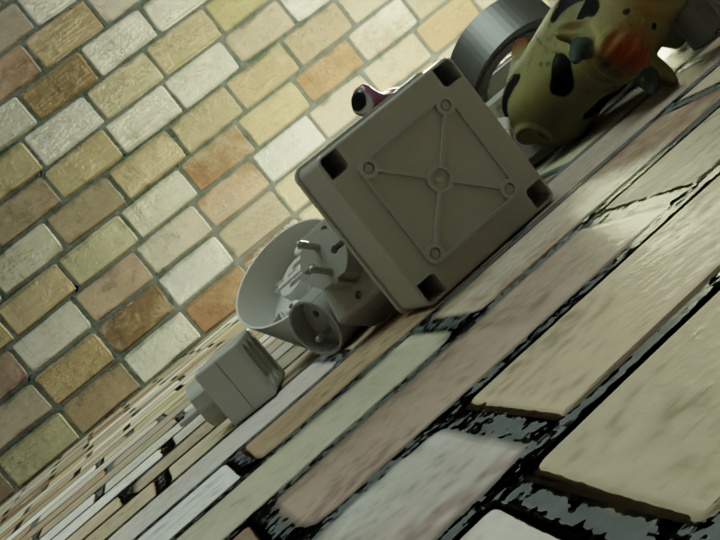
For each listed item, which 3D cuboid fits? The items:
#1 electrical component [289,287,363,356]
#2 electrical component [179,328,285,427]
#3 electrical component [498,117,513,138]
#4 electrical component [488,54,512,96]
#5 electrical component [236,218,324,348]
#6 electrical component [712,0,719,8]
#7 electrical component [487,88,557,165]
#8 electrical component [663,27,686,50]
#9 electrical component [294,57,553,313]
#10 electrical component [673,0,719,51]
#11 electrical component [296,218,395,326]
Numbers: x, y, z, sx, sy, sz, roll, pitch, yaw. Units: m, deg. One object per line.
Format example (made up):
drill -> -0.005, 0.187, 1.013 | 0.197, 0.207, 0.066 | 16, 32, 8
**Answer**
electrical component -> -0.009, 0.019, 0.747 | 0.043, 0.043, 0.081 | -35, 6, 47
electrical component -> -0.101, 0.088, 0.788 | 0.077, 0.047, 0.065 | -39, 4, 6
electrical component -> 0.070, -0.084, 0.774 | 0.083, 0.047, 0.075 | -8, 36, 11
electrical component -> 0.199, -0.214, 1.208 | 0.113, 0.078, 0.057 | -38, 2, 14
electrical component -> -0.041, 0.010, 0.814 | 0.099, 0.064, 0.099 | -44, 29, 33
electrical component -> 0.254, -0.192, 0.709 | 0.045, 0.045, 0.055 | -38, 4, 15
electrical component -> 0.154, -0.140, 0.923 | 0.186, 0.060, 0.105 | -42, 5, -34
electrical component -> 0.242, -0.227, 0.853 | 0.099, 0.064, 0.099 | -162, 90, -88
electrical component -> 0.038, -0.049, 0.635 | 0.109, 0.108, 0.056 | -40, 7, -17
electrical component -> 0.239, -0.186, 0.770 | 0.040, 0.046, 0.040 | -39, 4, 3
electrical component -> -0.011, -0.005, 0.677 | 0.047, 0.065, 0.077 | -41, -27, 26
